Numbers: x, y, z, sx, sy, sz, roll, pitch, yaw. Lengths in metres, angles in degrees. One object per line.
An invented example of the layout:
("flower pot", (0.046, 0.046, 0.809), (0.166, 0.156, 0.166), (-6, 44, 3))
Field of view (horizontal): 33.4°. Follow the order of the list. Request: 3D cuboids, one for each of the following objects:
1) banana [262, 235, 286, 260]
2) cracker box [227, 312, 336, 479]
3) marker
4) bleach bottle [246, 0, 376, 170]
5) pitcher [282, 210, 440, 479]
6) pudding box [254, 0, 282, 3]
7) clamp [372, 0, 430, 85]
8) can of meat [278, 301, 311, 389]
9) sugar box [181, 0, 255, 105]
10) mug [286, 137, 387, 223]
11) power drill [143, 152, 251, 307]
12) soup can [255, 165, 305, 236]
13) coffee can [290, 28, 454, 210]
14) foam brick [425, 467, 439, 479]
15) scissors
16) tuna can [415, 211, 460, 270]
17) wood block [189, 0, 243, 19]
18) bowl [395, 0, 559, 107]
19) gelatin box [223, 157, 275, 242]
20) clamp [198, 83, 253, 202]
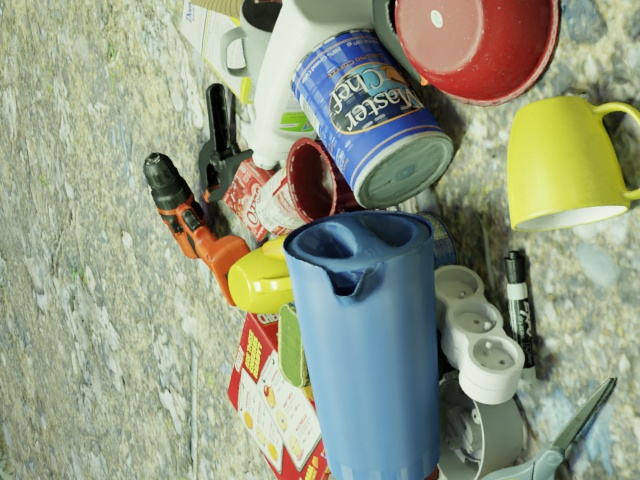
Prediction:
("banana", (0.010, 0.003, 1.155), (0.198, 0.069, 0.037), (-7, 78, 60))
("cracker box", (-0.025, 0.204, 1.294), (0.214, 0.072, 0.164), (53, 142, 36))
("marker", (0.178, 0.069, 0.950), (0.020, 0.020, 0.121), (9, 110, 58))
("bleach bottle", (-0.027, -0.159, 1.115), (0.251, 0.102, 0.068), (-57, 46, 50))
("pitcher", (0.049, 0.098, 0.981), (0.145, 0.149, 0.243), (22, 126, 52))
("pudding box", (-0.026, -0.298, 1.071), (0.039, 0.089, 0.113), (45, 137, 44))
("clamp", (0.078, -0.246, 0.971), (0.165, 0.036, 0.210), (-33, 76, 54))
("can of meat", (0.001, 0.110, 1.198), (0.058, 0.083, 0.102), (33, 129, 50))
("sugar box", (-0.108, -0.247, 1.274), (0.176, 0.048, 0.093), (54, 142, 39))
("mug", (0.029, -0.056, 1.086), (0.117, 0.081, 0.093), (60, 146, 26))
("power drill", (-0.153, -0.012, 1.381), (0.188, 0.057, 0.184), (44, 165, 43))
("soup can", (-0.025, -0.050, 1.191), (0.102, 0.068, 0.068), (-36, 71, 58))
("coffee can", (0.048, -0.114, 1.010), (0.140, 0.102, 0.103), (60, 146, 26))
("foam brick", (0.084, 0.223, 1.137), (0.078, 0.051, 0.053), (36, 132, 48))
("scissors", (0.213, 0.202, 0.935), (0.096, 0.016, 0.202), (37, 121, -14))
("tuna can", (0.097, 0.016, 1.049), (0.086, 0.033, 0.086), (30, 127, 51))
("wood block", (-0.130, -0.358, 1.195), (0.090, 0.090, 0.206), (-42, 62, 28))
("bowl", (0.115, -0.186, 0.885), (0.162, 0.055, 0.162), (19, 117, 42))
("gelatin box", (-0.075, -0.051, 1.291), (0.073, 0.030, 0.089), (48, 145, 9))
("clamp", (-0.124, -0.116, 1.354), (0.120, 0.039, 0.172), (61, 145, 16))
